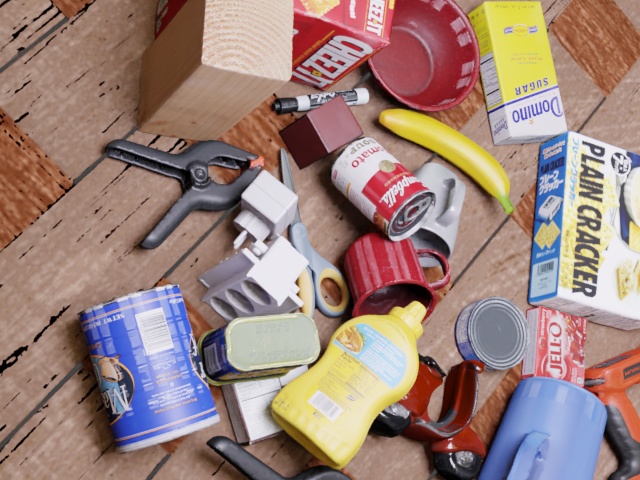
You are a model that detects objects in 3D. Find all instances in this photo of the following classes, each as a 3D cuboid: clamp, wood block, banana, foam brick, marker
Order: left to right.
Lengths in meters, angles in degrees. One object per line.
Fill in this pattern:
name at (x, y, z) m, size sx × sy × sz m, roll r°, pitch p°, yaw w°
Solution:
clamp at (-0.135, -0.053, 1.124) m, size 0.171 × 0.039 × 0.120 m, roll -7°, pitch 81°, yaw -27°
wood block at (-0.109, -0.174, 1.070) m, size 0.090 × 0.206 × 0.091 m, roll 7°, pitch 75°, yaw -24°
clamp at (-0.030, 0.270, 1.089) m, size 0.209 × 0.036 × 0.164 m, roll -4°, pitch 95°, yaw -28°
foam brick at (0.000, -0.119, 1.183) m, size 0.052 × 0.078 × 0.051 m, roll -31°, pitch 94°, yaw -28°
marker at (0.000, -0.160, 1.226) m, size 0.120 × 0.020 × 0.020 m, roll -11°, pitch 83°, yaw -27°
banana at (0.156, -0.107, 1.268) m, size 0.197 × 0.037 × 0.069 m, roll 33°, pitch 24°, yaw -9°

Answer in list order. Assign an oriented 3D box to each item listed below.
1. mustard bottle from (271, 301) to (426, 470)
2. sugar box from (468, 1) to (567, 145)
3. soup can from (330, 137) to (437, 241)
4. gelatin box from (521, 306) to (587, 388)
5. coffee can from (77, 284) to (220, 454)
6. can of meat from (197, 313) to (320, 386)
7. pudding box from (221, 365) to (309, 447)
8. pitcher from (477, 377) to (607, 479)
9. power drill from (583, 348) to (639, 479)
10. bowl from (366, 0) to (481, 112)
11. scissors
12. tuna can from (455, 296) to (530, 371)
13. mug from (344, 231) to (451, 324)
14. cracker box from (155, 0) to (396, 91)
mustard bottle at (0.044, 0.134, 1.093) m, size 0.096 × 0.058 × 0.191 m, roll 36°, pitch 68°, yaw 18°
sugar box at (0.249, -0.211, 1.344) m, size 0.093 × 0.048 × 0.176 m, roll -8°, pitch 80°, yaw -27°
soup can at (0.067, -0.056, 1.152) m, size 0.068 × 0.068 × 0.102 m, roll -28°, pitch 58°, yaw -28°
gelatin box at (0.284, 0.131, 1.288) m, size 0.073 × 0.030 × 0.089 m, roll 15°, pitch 72°, yaw -22°
coffee can at (-0.165, 0.124, 1.031) m, size 0.102 × 0.103 × 0.140 m, roll -15°, pitch 85°, yaw -28°
can of meat at (-0.060, 0.107, 1.054) m, size 0.102 × 0.084 × 0.057 m, roll -4°, pitch 78°, yaw -24°
pudding box at (-0.056, 0.149, 1.115) m, size 0.089 × 0.039 × 0.113 m, roll -14°, pitch 82°, yaw -26°
pitcher at (0.232, 0.272, 1.169) m, size 0.145 × 0.149 × 0.242 m, roll 33°, pitch 63°, yaw -15°
power drill at (0.405, 0.230, 1.308) m, size 0.184 × 0.057 × 0.187 m, roll -16°, pitch 85°, yaw -28°
bowl at (0.110, -0.222, 1.273) m, size 0.161 × 0.055 × 0.162 m, roll 6°, pitch 75°, yaw -25°
scissors at (-0.008, 0.001, 1.186) m, size 0.096 × 0.016 × 0.202 m, roll 11°, pitch 74°, yaw -25°
tuna can at (0.201, 0.111, 1.251) m, size 0.086 × 0.034 × 0.086 m, roll 6°, pitch 75°, yaw -25°
mug at (0.084, 0.041, 1.163) m, size 0.117 × 0.093 × 0.081 m, roll -16°, pitch 49°, yaw 2°
cracker box at (-0.052, -0.237, 1.137) m, size 0.213 × 0.164 × 0.072 m, roll 14°, pitch 74°, yaw -22°
